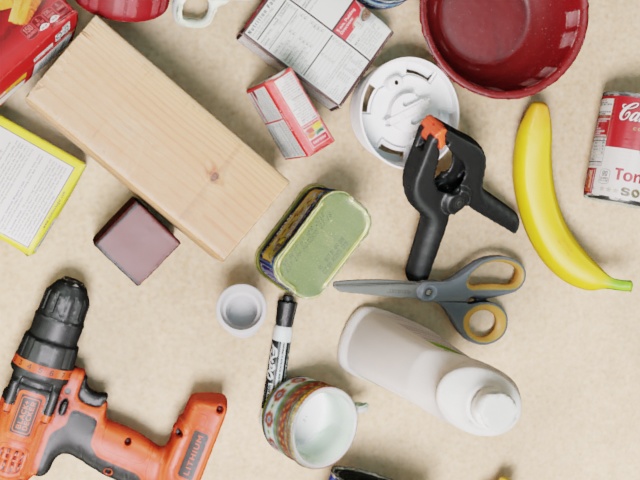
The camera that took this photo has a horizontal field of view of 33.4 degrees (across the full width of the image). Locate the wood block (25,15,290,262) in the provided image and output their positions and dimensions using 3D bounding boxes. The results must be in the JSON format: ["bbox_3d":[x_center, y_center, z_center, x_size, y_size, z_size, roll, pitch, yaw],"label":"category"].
[{"bbox_3d":[-0.138,-0.082,0.903,0.206,0.090,0.091,41,84,-12],"label":"wood block"}]

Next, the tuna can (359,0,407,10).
[{"bbox_3d":[0.058,-0.253,0.960,0.086,0.034,0.086,-1,94,-12],"label":"tuna can"}]

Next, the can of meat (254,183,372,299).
[{"bbox_3d":[-0.006,0.001,0.939,0.057,0.084,0.102,38,86,-12],"label":"can of meat"}]

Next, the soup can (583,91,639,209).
[{"bbox_3d":[0.291,-0.084,1.005,0.068,0.068,0.102,10,93,-13],"label":"soup can"}]

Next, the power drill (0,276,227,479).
[{"bbox_3d":[-0.180,0.142,0.928,0.187,0.057,0.184,20,93,-10],"label":"power drill"}]

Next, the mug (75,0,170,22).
[{"bbox_3d":[-0.168,-0.229,0.866,0.117,0.093,0.082,-16,134,-37],"label":"mug"}]

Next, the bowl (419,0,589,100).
[{"bbox_3d":[0.160,-0.208,0.974,0.162,0.055,0.162,-1,95,-12],"label":"bowl"}]

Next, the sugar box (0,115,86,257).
[{"bbox_3d":[-0.296,-0.069,0.893,0.176,0.048,0.093,31,87,-9],"label":"sugar box"}]

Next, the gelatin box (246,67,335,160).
[{"bbox_3d":[-0.027,-0.108,0.924,0.030,0.089,0.073,-33,100,-11],"label":"gelatin box"}]

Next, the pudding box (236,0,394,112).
[{"bbox_3d":[-0.004,-0.183,0.950,0.113,0.039,0.090,36,87,-10],"label":"pudding box"}]

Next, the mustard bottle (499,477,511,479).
[{"bbox_3d":[0.144,0.316,1.007,0.096,0.058,0.191,21,90,-7],"label":"mustard bottle"}]

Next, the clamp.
[{"bbox_3d":[0.109,-0.033,0.954,0.120,0.039,0.171,-39,132,-7],"label":"clamp"}]

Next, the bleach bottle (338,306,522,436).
[{"bbox_3d":[0.093,0.112,0.883,0.102,0.251,0.068,21,89,-13],"label":"bleach bottle"}]

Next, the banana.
[{"bbox_3d":[0.221,-0.030,1.003,0.070,0.037,0.198,-26,94,14],"label":"banana"}]

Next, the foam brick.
[{"bbox_3d":[-0.158,0.000,0.911,0.051,0.078,0.053,44,86,-13],"label":"foam brick"}]

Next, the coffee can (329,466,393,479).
[{"bbox_3d":[0.036,0.288,0.960,0.102,0.103,0.140,19,90,-13],"label":"coffee can"}]

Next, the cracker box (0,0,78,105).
[{"bbox_3d":[-0.324,-0.192,0.836,0.213,0.072,0.164,44,68,-6],"label":"cracker box"}]

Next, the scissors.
[{"bbox_3d":[0.103,0.063,0.978,0.201,0.016,0.096,-12,110,-24],"label":"scissors"}]

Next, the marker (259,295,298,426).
[{"bbox_3d":[-0.038,0.110,0.974,0.020,0.020,0.121,8,92,-13],"label":"marker"}]
